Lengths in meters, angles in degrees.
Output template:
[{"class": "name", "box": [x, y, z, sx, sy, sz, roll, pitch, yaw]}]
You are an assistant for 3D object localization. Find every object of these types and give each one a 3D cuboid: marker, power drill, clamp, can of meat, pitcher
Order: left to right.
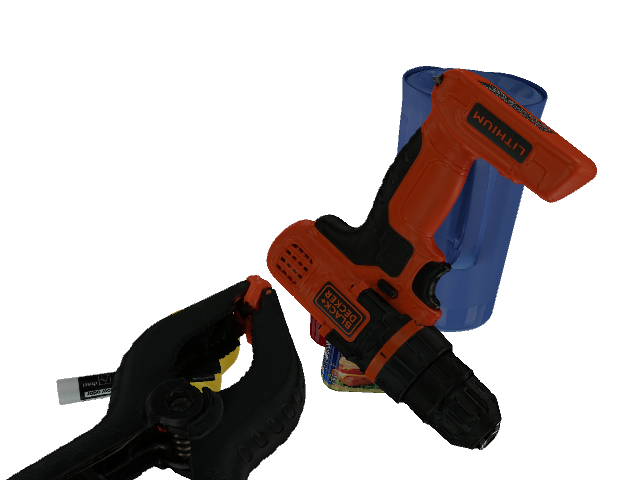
[{"class": "marker", "box": [-0.134, 0.104, 0.796, 0.121, 0.020, 0.020, -8, 2, -13]}, {"class": "clamp", "box": [-0.047, 0.082, 0.415, 0.120, 0.039, 0.171, 24, 49, 17]}, {"class": "can of meat", "box": [0.055, 0.129, 1.244, 0.102, 0.084, 0.057, 5, 24, -12]}, {"class": "power drill", "box": [0.077, 0.007, 0.641, 0.184, 0.188, 0.057, 43, 18, 16]}, {"class": "pitcher", "box": [0.130, -0.035, 1.014, 0.145, 0.243, 0.148, 24, 29, 35]}]

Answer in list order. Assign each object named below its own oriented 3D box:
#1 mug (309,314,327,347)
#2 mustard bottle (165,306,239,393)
[{"class": "mug", "box": [0.038, 0.099, 1.444, 0.117, 0.081, 0.093, 18, 26, 30]}, {"class": "mustard bottle", "box": [-0.141, 0.120, 1.184, 0.096, 0.058, 0.191, 8, 25, 7]}]
